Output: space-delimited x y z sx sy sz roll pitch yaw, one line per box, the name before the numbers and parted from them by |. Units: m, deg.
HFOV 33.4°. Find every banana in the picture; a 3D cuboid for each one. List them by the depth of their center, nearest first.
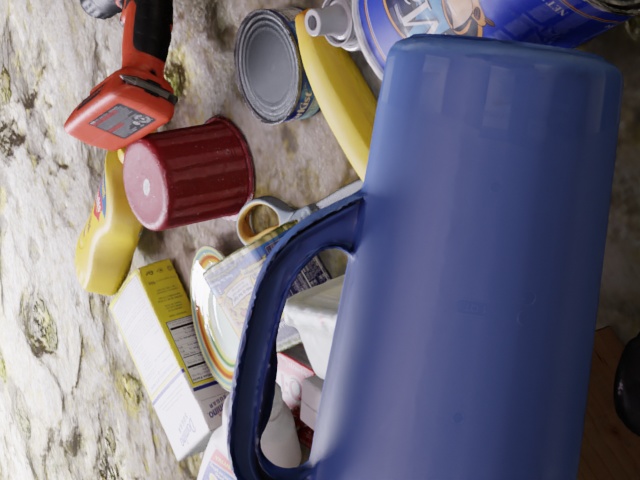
banana | 0.036 -0.074 0.718 0.198 0.037 0.070 58 160 32

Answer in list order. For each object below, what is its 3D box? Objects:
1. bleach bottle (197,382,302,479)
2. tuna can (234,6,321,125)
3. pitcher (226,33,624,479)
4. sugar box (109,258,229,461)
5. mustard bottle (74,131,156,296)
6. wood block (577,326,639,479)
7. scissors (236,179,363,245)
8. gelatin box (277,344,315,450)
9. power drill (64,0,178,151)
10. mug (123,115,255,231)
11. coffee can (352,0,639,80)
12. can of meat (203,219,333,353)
bleach bottle | -0.064 0.198 0.904 0.103 0.068 0.251 46 145 31
tuna can | -0.028 -0.131 0.799 0.086 0.033 0.086 24 120 49
pitcher | 0.059 0.029 0.502 0.145 0.148 0.243 14 100 40
sugar box | -0.142 0.117 1.038 0.176 0.048 0.093 61 143 14
mustard bottle | -0.189 -0.037 1.026 0.192 0.058 0.096 121 158 -44
wood block | 0.162 0.165 0.587 0.206 0.090 0.091 61 144 20
scissors | -0.005 0.001 0.830 0.202 0.016 0.096 -2 101 55
gelatin box | -0.020 0.123 0.880 0.089 0.030 0.073 23 120 49
power drill | -0.161 -0.173 0.887 0.185 0.057 0.187 -21 58 50
mug | -0.121 -0.056 0.915 0.117 0.081 0.093 18 116 51
coffee can | 0.097 -0.138 0.560 0.141 0.102 0.103 -24 82 55
can of meat | -0.036 0.040 0.825 0.102 0.057 0.084 -28 93 48
